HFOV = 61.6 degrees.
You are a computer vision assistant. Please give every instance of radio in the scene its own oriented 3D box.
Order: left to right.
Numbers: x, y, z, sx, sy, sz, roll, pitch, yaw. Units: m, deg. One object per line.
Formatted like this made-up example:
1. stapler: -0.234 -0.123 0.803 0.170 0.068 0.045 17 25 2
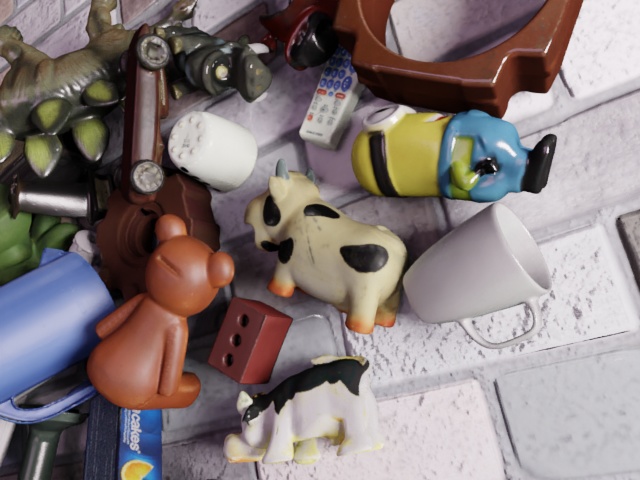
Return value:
1. radio: -0.440 -0.115 0.822 0.230 0.073 0.131 -33 65 22

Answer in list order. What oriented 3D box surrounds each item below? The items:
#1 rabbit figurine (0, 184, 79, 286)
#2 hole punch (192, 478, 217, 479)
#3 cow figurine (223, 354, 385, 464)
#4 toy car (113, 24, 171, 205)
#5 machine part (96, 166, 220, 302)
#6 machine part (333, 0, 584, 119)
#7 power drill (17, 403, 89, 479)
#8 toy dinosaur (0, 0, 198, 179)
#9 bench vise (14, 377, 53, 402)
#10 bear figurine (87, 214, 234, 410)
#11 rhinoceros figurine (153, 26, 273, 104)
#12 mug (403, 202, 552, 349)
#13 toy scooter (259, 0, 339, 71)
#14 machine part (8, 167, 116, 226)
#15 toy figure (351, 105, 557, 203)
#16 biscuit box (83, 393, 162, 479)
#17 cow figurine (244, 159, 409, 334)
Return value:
1. rabbit figurine: -0.439 0.002 0.766 0.159 0.170 0.121 -36 57 -27
2. hole punch: -0.084 0.314 0.526 0.142 0.092 0.116 5 51 34
3. cow figurine: -0.025 0.166 0.521 0.167 0.068 0.098 -16 67 24
4. toy car: -0.201 -0.140 0.617 0.089 0.053 0.202 5 91 60
5. machine part: -0.207 -0.006 0.672 0.180 0.056 0.179 -7 75 29
6. machine part: 0.129 -0.221 0.488 0.201 0.087 0.201 18 86 26
7. power drill: -0.340 0.307 0.645 0.232 0.086 0.207 -13 70 55
8. toy dinosaur: -0.348 -0.185 0.691 0.471 0.105 0.199 -36 64 -11
9. bench vise: -0.468 0.139 0.720 0.129 0.223 0.241 -36 72 -18
10. bear figurine: -0.163 0.081 0.585 0.120 0.132 0.196 30 89 17
11. rhinoceros figurine: -0.128 -0.208 0.643 0.191 0.112 0.073 36 131 45
12. mug: 0.131 0.039 0.454 0.107 0.081 0.109 -32 71 34
13. toy scooter: -0.011 -0.265 0.597 0.135 0.075 0.184 7 73 55
14. machine part: -0.338 -0.059 0.718 0.039 0.139 0.084 -40 62 46
15. toy figure: 0.111 -0.073 0.482 0.180 0.082 0.089 16 88 29
16. biscuit box: -0.213 0.251 0.581 0.063 0.059 0.203 -36 43 18
17. cow figurine: -0.001 -0.002 0.532 0.195 0.085 0.127 23 98 35
